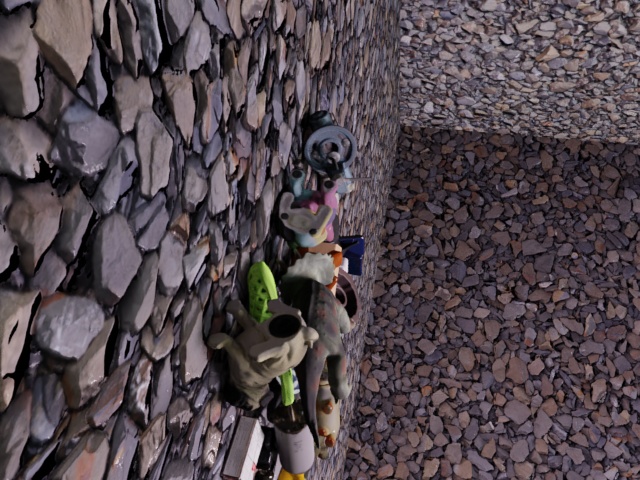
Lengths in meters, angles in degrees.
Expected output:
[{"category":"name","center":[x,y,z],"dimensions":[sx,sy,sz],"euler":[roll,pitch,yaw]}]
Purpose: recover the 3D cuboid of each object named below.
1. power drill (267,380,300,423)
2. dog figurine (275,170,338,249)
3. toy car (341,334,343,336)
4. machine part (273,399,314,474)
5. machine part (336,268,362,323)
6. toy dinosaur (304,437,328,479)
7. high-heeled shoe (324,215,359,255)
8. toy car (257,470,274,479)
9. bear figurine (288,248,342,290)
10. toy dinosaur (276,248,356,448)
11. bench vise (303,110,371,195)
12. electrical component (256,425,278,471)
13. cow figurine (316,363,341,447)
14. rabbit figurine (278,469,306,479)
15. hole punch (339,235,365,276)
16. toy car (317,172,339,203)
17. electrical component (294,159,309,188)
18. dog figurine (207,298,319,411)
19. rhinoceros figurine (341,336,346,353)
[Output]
[{"category":"power drill","center":[-0.076,0.388,1.236],"dimensions":[0.232,0.086,0.207],"euler":[-69,155,-59]},{"category":"dog figurine","center":[-0.020,-0.037,1.147],"dimensions":[0.219,0.109,0.191],"euler":[85,20,-63]},{"category":"toy car","center":[0.026,0.237,1.556],"dimensions":[0.109,0.103,0.161],"euler":[76,26,-63]},{"category":"machine part","center":[-0.052,0.401,1.090],"dimensions":[0.079,0.079,0.242],"euler":[-70,165,-46]},{"category":"machine part","center":[0.042,0.160,1.485],"dimensions":[0.179,0.056,0.179],"euler":[34,41,-37]},{"category":"toy dinosaur","center":[-0.014,0.490,1.516],"dimensions":[0.198,0.105,0.471],"euler":[21,75,-76]},{"category":"high-heeled shoe","center":[-0.003,-0.004,1.428],"dimensions":[0.248,0.145,0.086],"euler":[30,49,-47]},{"category":"toy car","center":[-0.130,0.547,1.100],"dimensions":[0.202,0.053,0.089],"euler":[1,91,-83]},{"category":"bear figurine","center":[-0.022,0.121,1.206],"dimensions":[0.132,0.120,0.195],"euler":[-55,152,-74]},{"category":"toy dinosaur","center":[-0.013,0.153,0.971],"dimensions":[0.405,0.131,0.192],"euler":[-96,164,-64]},{"category":"bench vise","center":[0.033,-0.170,1.225],"dimensions":[0.241,0.129,0.223],"euler":[-101,-179,-55]},{"category":"electrical component","center":[-0.115,0.425,1.108],"dimensions":[0.119,0.048,0.075],"euler":[80,20,-55]},{"category":"cow figurine","center":[0.014,0.374,1.283],"dimensions":[0.127,0.086,0.194],"euler":[-50,139,-65]},{"category":"rabbit figurine","center":[-0.027,0.651,1.378],"dimensions":[0.162,0.173,0.121],"euler":[-14,115,-82]},{"category":"hole punch","center":[0.081,0.050,1.651],"dimensions":[0.142,0.116,0.092],"euler":[82,7,-58]},{"category":"toy car","center":[0.024,-0.141,1.419],"dimensions":[0.073,0.056,0.201],"euler":[-63,157,-60]},{"category":"electrical component","center":[-0.043,-0.141,1.176],"dimensions":[0.094,0.021,0.063],"euler":[38,60,-78]},{"category":"dog figurine","center":[-0.079,0.201,0.861],"dimensions":[0.121,0.173,0.190],"euler":[-55,145,-45]},{"category":"rhinoceros figurine","center":[0.036,0.292,1.652],"dimensions":[0.190,0.073,0.112],"euler":[-98,-160,-58]}]
